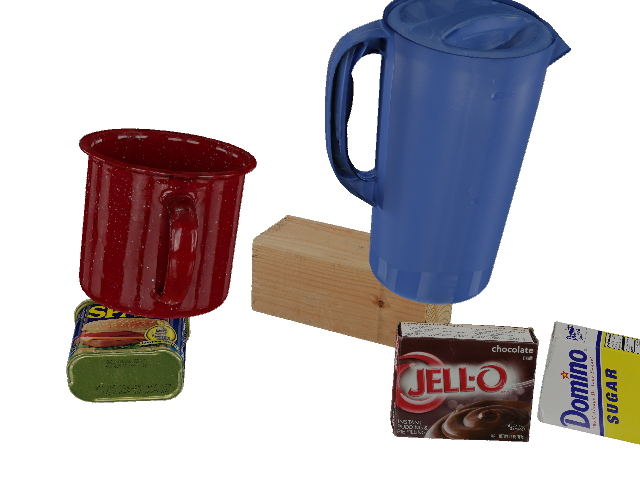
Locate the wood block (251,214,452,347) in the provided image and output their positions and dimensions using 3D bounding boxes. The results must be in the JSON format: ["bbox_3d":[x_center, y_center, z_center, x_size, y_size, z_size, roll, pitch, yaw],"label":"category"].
[{"bbox_3d":[0.035,0.046,1.173,0.206,0.091,0.090,13,26,23],"label":"wood block"}]

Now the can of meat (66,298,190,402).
[{"bbox_3d":[-0.165,0.094,0.919,0.102,0.057,0.084,-2,29,-4],"label":"can of meat"}]

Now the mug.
[{"bbox_3d":[-0.081,-0.006,0.560,0.093,0.081,0.117,2,18,-20],"label":"mug"}]

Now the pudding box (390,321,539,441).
[{"bbox_3d":[0.116,0.114,0.866,0.113,0.090,0.039,1,21,0],"label":"pudding box"}]

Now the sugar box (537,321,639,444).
[{"bbox_3d":[0.295,0.140,0.985,0.176,0.093,0.048,9,22,12],"label":"sugar box"}]

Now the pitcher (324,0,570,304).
[{"bbox_3d":[0.094,-0.071,0.870,0.149,0.243,0.144,24,38,26],"label":"pitcher"}]
